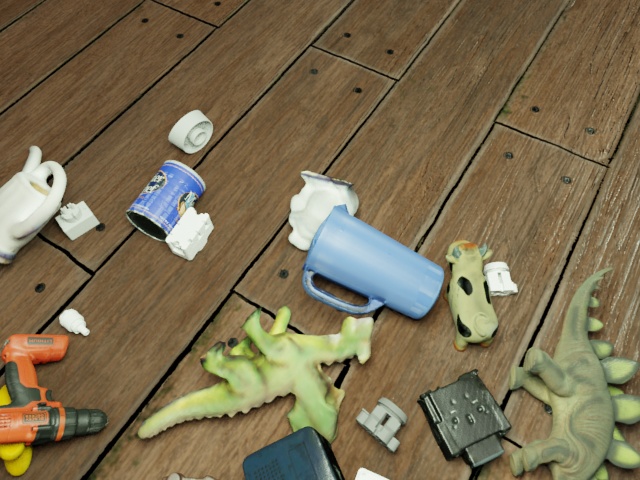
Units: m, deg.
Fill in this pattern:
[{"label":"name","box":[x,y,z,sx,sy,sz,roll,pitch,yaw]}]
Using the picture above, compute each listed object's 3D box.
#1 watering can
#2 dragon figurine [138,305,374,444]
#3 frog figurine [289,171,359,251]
[{"label":"watering can","box":[-0.629,-0.082,1.082,0.225,0.102,0.352,-49,41,-7]},{"label":"dragon figurine","box":[-0.075,0.259,0.868,0.413,0.120,0.245,-43,74,-12]},{"label":"frog figurine","box":[0.003,-0.054,1.065,0.137,0.123,0.159,16,97,2]}]
